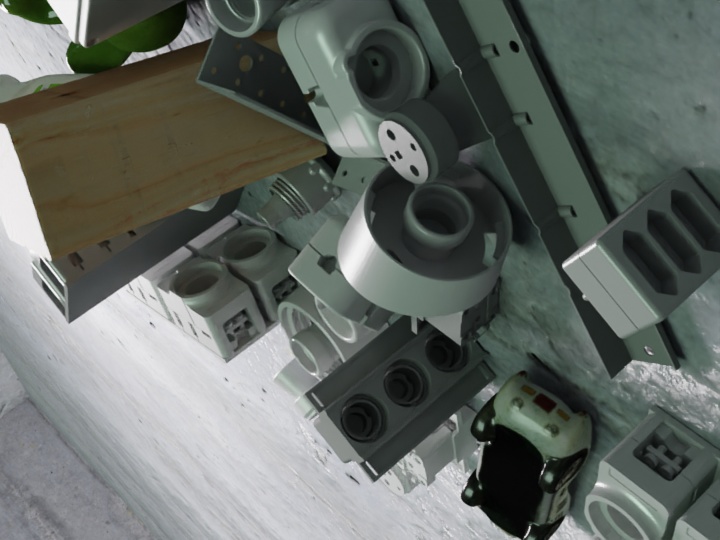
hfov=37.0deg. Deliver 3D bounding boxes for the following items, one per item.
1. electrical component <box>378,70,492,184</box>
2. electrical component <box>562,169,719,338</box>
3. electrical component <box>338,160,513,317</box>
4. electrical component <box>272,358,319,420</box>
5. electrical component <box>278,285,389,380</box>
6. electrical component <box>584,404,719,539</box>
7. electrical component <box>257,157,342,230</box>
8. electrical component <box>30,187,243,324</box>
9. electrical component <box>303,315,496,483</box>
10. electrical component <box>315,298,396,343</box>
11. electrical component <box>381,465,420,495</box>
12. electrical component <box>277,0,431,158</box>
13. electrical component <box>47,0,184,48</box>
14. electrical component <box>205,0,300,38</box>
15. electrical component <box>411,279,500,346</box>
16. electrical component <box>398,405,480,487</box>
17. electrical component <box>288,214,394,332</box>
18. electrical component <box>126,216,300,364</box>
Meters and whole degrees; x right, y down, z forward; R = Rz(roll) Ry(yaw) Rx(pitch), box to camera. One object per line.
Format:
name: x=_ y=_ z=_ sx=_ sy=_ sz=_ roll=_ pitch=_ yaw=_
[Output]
electrical component: x=0.044 y=-0.080 z=0.602 sx=0.045 sy=0.055 sz=0.045 roll=43 pitch=156 yaw=25
electrical component: x=0.135 y=-0.002 z=0.530 sx=0.047 sy=0.066 sz=0.076 roll=51 pitch=157 yaw=4
electrical component: x=0.040 y=-0.019 z=0.645 sx=0.099 sy=0.099 sz=0.064 roll=46 pitch=150 yaw=16
electrical component: x=-0.054 y=0.117 z=1.078 sx=0.055 sy=0.045 sz=0.045 roll=49 pitch=157 yaw=9
electrical component: x=-0.025 y=0.058 z=0.921 sx=0.108 sy=0.060 sz=0.108 roll=41 pitch=154 yaw=25
electrical component: x=0.200 y=0.186 z=0.680 sx=0.105 sy=0.060 sz=0.186 roll=37 pitch=152 yaw=33
electrical component: x=-0.048 y=-0.056 z=0.793 sx=0.048 sy=0.062 sz=0.048 roll=46 pitch=172 yaw=8
electrical component: x=-0.192 y=-0.044 z=0.927 sx=0.060 sy=0.186 sz=0.105 roll=50 pitch=157 yaw=6
electrical component: x=0.027 y=0.087 z=0.787 sx=0.078 sy=0.121 sz=0.063 roll=51 pitch=159 yaw=4
electrical component: x=-0.002 y=0.024 z=0.847 sx=0.055 sy=0.047 sz=0.055 roll=41 pitch=154 yaw=25
electrical component: x=0.045 y=0.166 z=0.949 sx=0.045 sy=0.055 sz=0.045 roll=41 pitch=154 yaw=25
electrical component: x=0.002 y=-0.115 z=0.633 sx=0.059 sy=0.054 sz=0.095 roll=9 pitch=132 yaw=58
electrical component: x=-0.153 y=-0.213 z=0.714 sx=0.056 sy=0.109 sz=0.109 roll=55 pitch=157 yaw=4
electrical component: x=-0.056 y=-0.171 z=0.646 sx=0.044 sy=0.065 sz=0.044 roll=23 pitch=132 yaw=28
electrical component: x=0.060 y=0.014 z=0.724 sx=0.064 sy=0.042 sz=0.081 roll=36 pitch=152 yaw=28
electrical component: x=0.060 y=0.137 z=0.870 sx=0.042 sy=0.064 sz=0.081 roll=33 pitch=149 yaw=37
electrical component: x=0.000 y=0.000 z=0.762 sx=0.054 sy=0.059 sz=0.095 roll=41 pitch=-175 yaw=24
electrical component: x=-0.143 y=0.000 z=1.002 sx=0.186 sy=0.105 sz=0.060 roll=26 pitch=145 yaw=46
